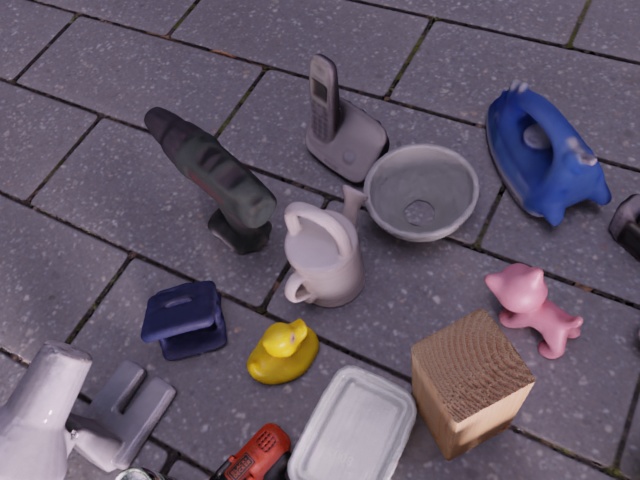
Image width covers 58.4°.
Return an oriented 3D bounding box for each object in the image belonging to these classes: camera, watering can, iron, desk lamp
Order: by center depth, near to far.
[{"bbox_3d":[-0.306,0.219,0.693,0.117,0.214,0.203,23,66,21],"label":"desk lamp"},{"bbox_3d":[0.493,-0.027,0.764,0.137,0.101,0.143,-34,61,-10],"label":"camera"},{"bbox_3d":[0.005,0.002,0.776,0.100,0.194,0.173,6,62,13],"label":"watering can"},{"bbox_3d":[0.321,-0.156,0.844,0.118,0.142,0.258,-23,59,-4],"label":"iron"}]

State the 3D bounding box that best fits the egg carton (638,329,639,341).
[{"bbox_3d":[0.476,0.122,0.699,0.150,0.069,0.107,26,68,22],"label":"egg carton"}]

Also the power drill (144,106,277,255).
[{"bbox_3d":[-0.148,-0.074,0.838,0.229,0.209,0.076,36,72,26],"label":"power drill"}]

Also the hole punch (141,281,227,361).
[{"bbox_3d":[-0.195,0.105,0.811,0.108,0.091,0.101,-16,59,1],"label":"hole punch"}]

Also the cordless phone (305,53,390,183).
[{"bbox_3d":[0.036,-0.188,0.886,0.147,0.185,0.094,37,72,26],"label":"cordless phone"}]

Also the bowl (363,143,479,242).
[{"bbox_3d":[0.150,-0.059,0.857,0.167,0.075,0.167,-4,60,7],"label":"bowl"}]

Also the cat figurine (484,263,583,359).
[{"bbox_3d":[0.274,0.079,0.731,0.127,0.118,0.067,36,72,26],"label":"cat figurine"}]

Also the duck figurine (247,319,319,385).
[{"bbox_3d":[-0.055,0.144,0.768,0.104,0.086,0.077,-32,60,-9],"label":"duck figurine"}]
